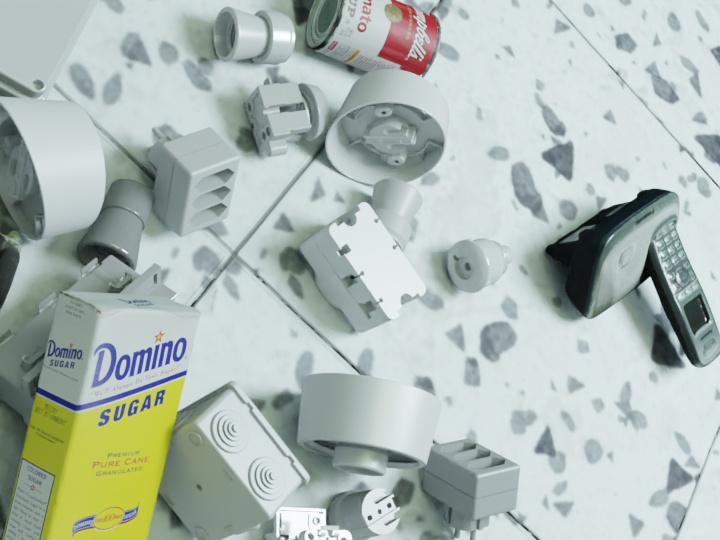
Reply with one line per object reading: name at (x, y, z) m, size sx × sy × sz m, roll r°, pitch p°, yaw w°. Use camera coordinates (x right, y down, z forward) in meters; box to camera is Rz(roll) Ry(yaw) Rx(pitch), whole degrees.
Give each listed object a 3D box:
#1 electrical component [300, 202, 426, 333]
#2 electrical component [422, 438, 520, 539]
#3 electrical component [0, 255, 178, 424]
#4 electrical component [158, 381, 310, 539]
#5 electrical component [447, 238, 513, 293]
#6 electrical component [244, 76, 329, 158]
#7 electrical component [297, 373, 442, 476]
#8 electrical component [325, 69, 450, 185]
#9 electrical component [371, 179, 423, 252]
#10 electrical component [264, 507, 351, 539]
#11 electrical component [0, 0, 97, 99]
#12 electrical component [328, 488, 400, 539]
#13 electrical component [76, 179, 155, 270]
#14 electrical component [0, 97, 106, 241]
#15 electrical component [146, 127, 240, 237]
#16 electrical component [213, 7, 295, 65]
electrical component at (0.000, 0.000, 0.879) m, size 0.050 × 0.056 × 0.089 m, roll -39°, pitch 96°, yaw -37°
electrical component at (0.088, 0.186, 0.871) m, size 0.047 × 0.066 × 0.076 m, roll -5°, pitch 105°, yaw -35°
electrical component at (-0.188, 0.049, 0.729) m, size 0.063 × 0.078 × 0.121 m, roll 33°, pitch 53°, yaw 15°
electrical component at (-0.098, 0.136, 0.741) m, size 0.099 × 0.100 × 0.048 m, roll 53°, pitch 41°, yaw -6°
electrical component at (0.112, -0.008, 0.964) m, size 0.062 × 0.048 × 0.048 m, roll -16°, pitch 83°, yaw -43°
electrical component at (-0.059, -0.129, 0.893) m, size 0.055 × 0.048 × 0.066 m, roll -14°, pitch 81°, yaw -28°
electrical component at (0.004, 0.121, 0.810) m, size 0.108 × 0.108 × 0.060 m, roll 20°, pitch 69°, yaw -26°
electrical component at (0.026, -0.120, 0.916) m, size 0.099 × 0.099 × 0.064 m, roll 32°, pitch 52°, yaw -20°
electrical component at (0.025, -0.043, 0.918) m, size 0.045 × 0.045 × 0.055 m, roll 33°, pitch 59°, yaw -20°
electrical component at (-0.037, 0.211, 0.775) m, size 0.042 × 0.064 × 0.081 m, roll 9°, pitch 69°, yaw -30°
electrical component at (-0.248, -0.172, 0.776) m, size 0.078 × 0.057 × 0.113 m, roll 30°, pitch 59°, yaw -22°
electrical component at (0.004, 0.187, 0.821) m, size 0.040 × 0.046 × 0.040 m, roll 12°, pitch 67°, yaw -30°
electrical component at (-0.175, -0.034, 0.786) m, size 0.044 × 0.044 × 0.065 m, roll 29°, pitch 55°, yaw -22°
electrical component at (-0.219, -0.070, 0.734) m, size 0.064 × 0.099 × 0.099 m, roll -12°, pitch 80°, yaw -42°
electrical component at (-0.136, -0.078, 0.817) m, size 0.047 × 0.065 × 0.077 m, roll -26°, pitch 60°, yaw -37°
electrical component at (-0.088, -0.194, 0.897) m, size 0.055 × 0.045 × 0.045 m, roll -3°, pitch 75°, yaw -35°
